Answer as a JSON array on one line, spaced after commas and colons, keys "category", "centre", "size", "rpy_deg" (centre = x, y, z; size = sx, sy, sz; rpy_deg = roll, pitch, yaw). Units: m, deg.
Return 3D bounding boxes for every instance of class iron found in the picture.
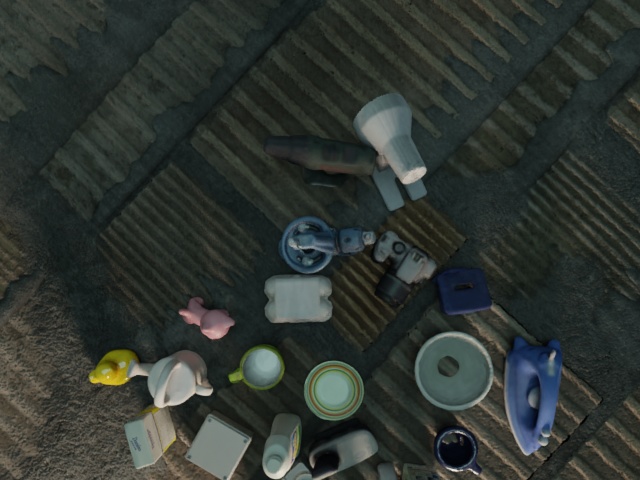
[{"category": "iron", "centre": [0.460, 0.338, 1.199], "size": [0.118, 0.141, 0.258], "rpy_deg": [3, 86, 2]}]

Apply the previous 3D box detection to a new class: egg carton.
[{"category": "egg carton", "centre": [-0.048, 0.129, 1.264], "size": [0.150, 0.069, 0.107], "rpy_deg": [-2, 86, 2]}]

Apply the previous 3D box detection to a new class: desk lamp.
[{"category": "desk lamp", "centre": [0.159, -0.182, 1.207], "size": [0.118, 0.213, 0.203], "rpy_deg": [-26, 86, 0]}]

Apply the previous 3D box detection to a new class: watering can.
[{"category": "watering can", "centre": [-0.315, 0.293, 1.198], "size": [0.173, 0.194, 0.101], "rpy_deg": [-5, 86, 2]}]

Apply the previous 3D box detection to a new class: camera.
[{"category": "camera", "centre": [0.165, 0.069, 1.246], "size": [0.143, 0.101, 0.137], "rpy_deg": [34, 88, 4]}]

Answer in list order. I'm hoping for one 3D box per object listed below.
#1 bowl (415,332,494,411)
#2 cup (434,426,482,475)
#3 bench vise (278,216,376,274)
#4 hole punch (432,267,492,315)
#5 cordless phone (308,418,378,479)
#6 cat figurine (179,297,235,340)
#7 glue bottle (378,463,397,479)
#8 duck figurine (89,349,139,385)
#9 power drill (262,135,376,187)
[{"category": "bowl", "centre": [0.283, 0.279, 1.241], "size": [0.167, 0.075, 0.167], "rpy_deg": [0, 86, 2]}, {"category": "cup", "centre": [0.292, 0.443, 1.220], "size": [0.118, 0.095, 0.092], "rpy_deg": [44, 88, 4]}, {"category": "bench vise", "centre": [0.006, -0.007, 1.196], "size": [0.207, 0.220, 0.121], "rpy_deg": [-25, 86, 0]}, {"category": "hole punch", "centre": [0.307, 0.110, 1.244], "size": [0.108, 0.091, 0.101], "rpy_deg": [-10, 86, 1]}, {"category": "cordless phone", "centre": [0.047, 0.448, 1.181], "size": [0.147, 0.185, 0.094], "rpy_deg": [-27, 85, 0]}, {"category": "cat figurine", "centre": [-0.246, 0.174, 1.242], "size": [0.127, 0.118, 0.067], "rpy_deg": [22, 87, 3]}, {"category": "glue bottle", "centre": [0.146, 0.522, 1.180], "size": [0.037, 0.173, 0.078], "rpy_deg": [-9, 86, 1]}, {"category": "duck figurine", "centre": [-0.455, 0.284, 1.256], "size": [0.104, 0.086, 0.077], "rpy_deg": [-24, 86, 0]}, {"category": "power drill", "centre": [0.002, -0.168, 1.213], "size": [0.229, 0.208, 0.076], "rpy_deg": [5, 86, 2]}]
